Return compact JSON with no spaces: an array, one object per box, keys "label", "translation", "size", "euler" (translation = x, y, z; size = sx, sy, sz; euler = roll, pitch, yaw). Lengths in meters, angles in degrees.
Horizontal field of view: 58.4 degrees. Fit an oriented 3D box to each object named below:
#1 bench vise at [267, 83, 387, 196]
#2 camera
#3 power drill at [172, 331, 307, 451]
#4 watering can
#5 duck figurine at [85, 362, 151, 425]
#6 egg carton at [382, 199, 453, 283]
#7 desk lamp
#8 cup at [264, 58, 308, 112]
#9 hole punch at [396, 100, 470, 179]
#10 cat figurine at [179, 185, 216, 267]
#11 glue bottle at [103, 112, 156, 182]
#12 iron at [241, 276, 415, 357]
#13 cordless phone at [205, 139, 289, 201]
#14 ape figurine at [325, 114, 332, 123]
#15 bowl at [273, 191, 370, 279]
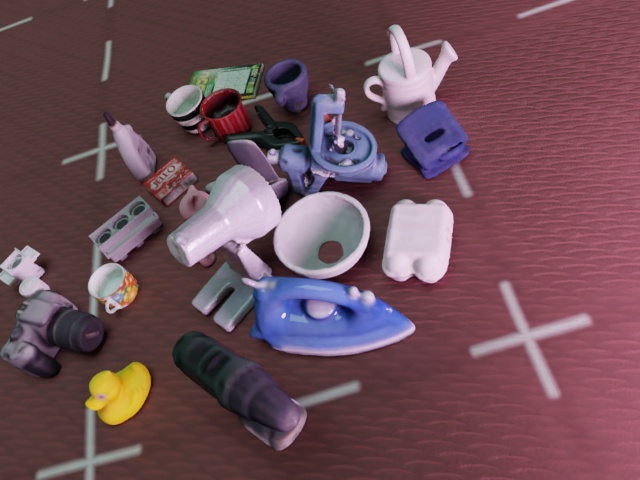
[{"label":"bench vise","translation":[0.002,-0.163,1.001],"size":[0.207,0.220,0.121],"euler":[-19,54,4]},{"label":"camera","translation":[-0.460,0.162,0.994],"size":[0.136,0.101,0.143],"euler":[8,60,22]},{"label":"power drill","translation":[-0.093,0.213,0.782],"size":[0.228,0.209,0.076],"euler":[25,67,29]},{"label":"watering can","translation":[0.167,-0.319,1.073],"size":[0.173,0.194,0.100],"euler":[-35,54,-8]},{"label":"duck figurine","translation":[-0.327,0.235,0.914],"size":[0.077,0.086,0.105],"euler":[26,68,30]},{"label":"egg carton","translation":[0.161,0.000,0.937],"size":[0.107,0.069,0.150],"euler":[1,57,17]},{"label":"desk lamp","translation":[-0.147,0.011,0.932],"size":[0.117,0.214,0.203],"euler":[28,68,30]},{"label":"cup","translation":[-0.063,-0.305,1.194],"size":[0.091,0.095,0.118],"euler":[0,57,17]},{"label":"hole punch","translation":[0.205,-0.183,1.034],"size":[0.109,0.091,0.101],"euler":[-33,54,-6]},{"label":"cat figurine","translation":[-0.226,-0.033,1.045],"size":[0.067,0.118,0.128],"euler":[3,58,19]},{"label":"glue bottle","translation":[-0.392,-0.199,1.172],"size":[0.037,0.173,0.078],"euler":[-11,54,10]},{"label":"iron","translation":[0.009,0.098,0.871],"size":[0.257,0.142,0.118],"euler":[0,57,17]},{"label":"cordless phone","translation":[-0.147,-0.122,1.040],"size":[0.147,0.185,0.094],"euler":[-2,56,15]},{"label":"ape figurine","translation":[0.008,-0.211,1.112],"size":[0.078,0.092,0.076],"euler":[-42,55,-13]},{"label":"bowl","translation":[0.009,0.003,0.977],"size":[0.167,0.075,0.167],"euler":[-8,55,12]}]
